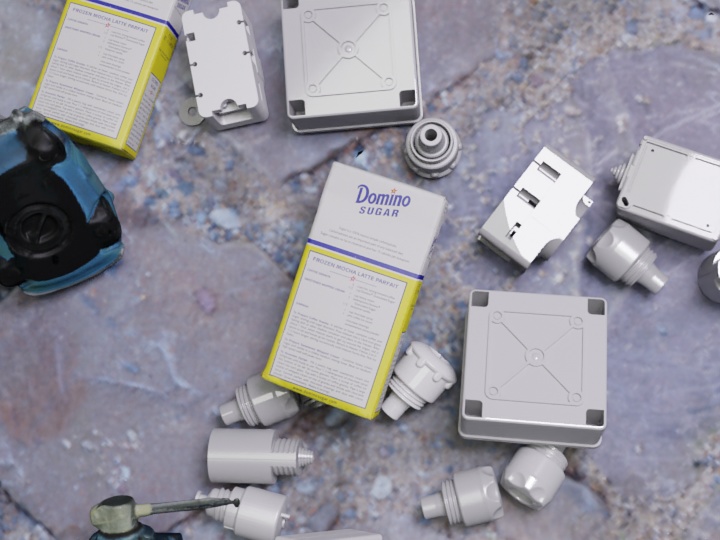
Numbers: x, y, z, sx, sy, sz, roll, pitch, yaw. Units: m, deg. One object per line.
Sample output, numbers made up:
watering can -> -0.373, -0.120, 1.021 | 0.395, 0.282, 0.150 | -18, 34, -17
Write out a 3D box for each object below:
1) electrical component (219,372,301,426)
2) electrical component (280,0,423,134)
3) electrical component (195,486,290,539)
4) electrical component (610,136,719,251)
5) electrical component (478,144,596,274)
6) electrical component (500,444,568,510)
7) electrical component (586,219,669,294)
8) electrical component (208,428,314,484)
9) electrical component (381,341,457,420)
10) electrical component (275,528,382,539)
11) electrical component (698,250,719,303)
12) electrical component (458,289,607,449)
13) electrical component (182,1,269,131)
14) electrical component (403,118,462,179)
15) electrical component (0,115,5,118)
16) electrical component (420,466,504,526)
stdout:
electrical component -> -0.082, 0.106, 0.867 | 0.062, 0.043, 0.043 | -22, 83, 5
electrical component -> -0.007, -0.173, 0.881 | 0.109, 0.056, 0.108 | -4, 84, 5
electrical component -> -0.094, 0.192, 0.861 | 0.078, 0.040, 0.040 | 14, 86, 7
electrical component -> 0.244, -0.061, 0.848 | 0.096, 0.061, 0.061 | 21, 87, 15
electrical component -> 0.144, -0.045, 0.858 | 0.056, 0.050, 0.089 | 38, 89, 8
electrical component -> 0.142, 0.152, 0.843 | 0.043, 0.043, 0.062 | 36, 68, 8
electrical component -> 0.215, -0.007, 0.851 | 0.062, 0.043, 0.043 | 41, 89, 6
electrical component -> -0.078, 0.149, 0.862 | 0.081, 0.043, 0.043 | 0, 84, 5
electrical component -> 0.043, 0.091, 0.857 | 0.048, 0.048, 0.062 | 42, 96, 8
electrical component -> -0.038, 0.228, 0.841 | 0.076, 0.083, 0.047 | -3, 82, 43
electrical component -> 0.290, 0.002, 0.824 | 0.043, 0.081, 0.043 | -1, 84, 5
electrical component -> 0.133, 0.076, 0.828 | 0.109, 0.056, 0.108 | 4, 65, 6
electrical component -> -0.110, -0.167, 0.891 | 0.050, 0.055, 0.089 | -12, 83, 4
electrical component -> 0.058, -0.102, 0.865 | 0.048, 0.062, 0.048 | -1, 84, 5
electrical component -> -0.399, -0.096, 0.909 | 0.186, 0.060, 0.105 | 10, 85, 6
electrical component -> 0.079, 0.180, 0.845 | 0.062, 0.043, 0.043 | -14, 83, 5
